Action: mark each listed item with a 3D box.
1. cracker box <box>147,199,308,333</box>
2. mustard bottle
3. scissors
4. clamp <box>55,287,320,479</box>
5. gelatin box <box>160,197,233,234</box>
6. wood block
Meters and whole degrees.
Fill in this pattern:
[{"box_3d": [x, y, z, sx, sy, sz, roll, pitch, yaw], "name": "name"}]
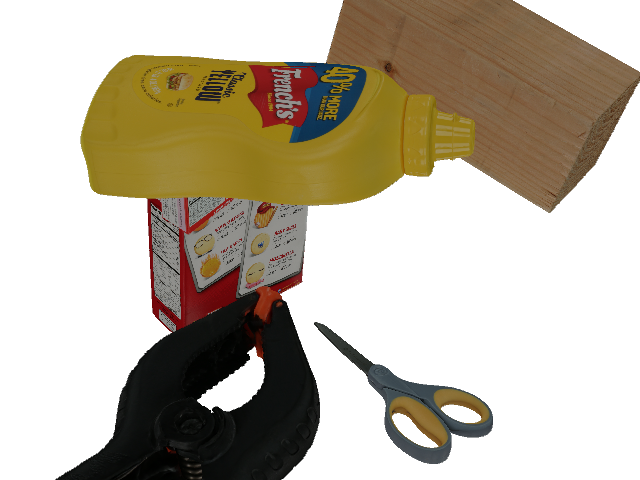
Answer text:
[{"box_3d": [-0.092, -0.022, 1.080, 0.163, 0.214, 0.072, -27, 47, -34], "name": "cracker box"}, {"box_3d": [-0.018, -0.057, 0.547, 0.192, 0.058, 0.096, 4, 36, 11], "name": "mustard bottle"}, {"box_3d": [0.070, 0.115, 0.886, 0.096, 0.016, 0.202, -6, 29, -18], "name": "scissors"}, {"box_3d": [-0.041, 0.087, 0.397, 0.120, 0.039, 0.171, 24, 49, 17], "name": "clamp"}, {"box_3d": [-0.080, -0.059, 0.746, 0.030, 0.089, 0.073, 32, 54, 24], "name": "gelatin box"}, {"box_3d": [0.117, -0.124, 0.796, 0.206, 0.091, 0.090, 34, 46, 17], "name": "wood block"}]
